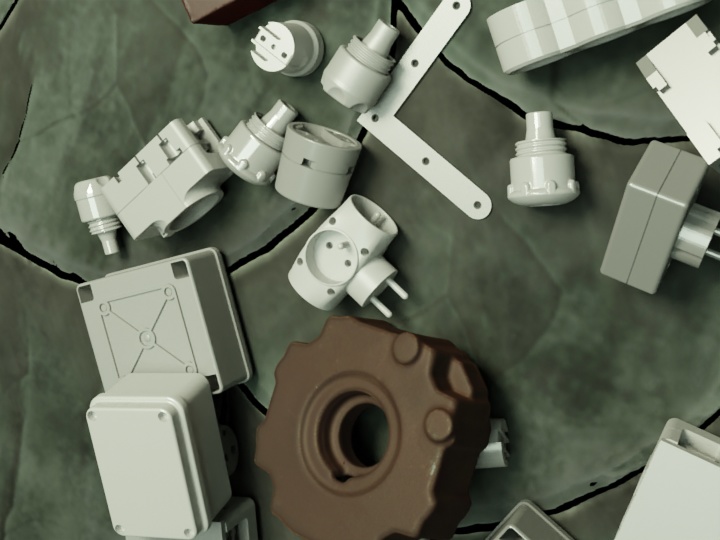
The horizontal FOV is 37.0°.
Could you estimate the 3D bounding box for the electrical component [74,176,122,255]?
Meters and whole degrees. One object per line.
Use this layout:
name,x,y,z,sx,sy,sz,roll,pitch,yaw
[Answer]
electrical component,-0.206,-0.043,0.859,0.035,0.035,0.061,-11,98,23

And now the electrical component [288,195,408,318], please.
electrical component,0.000,0.000,0.777,0.079,0.044,0.077,44,112,10

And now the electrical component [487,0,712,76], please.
electrical component,0.145,-0.182,0.683,0.138,0.052,0.073,-17,92,24

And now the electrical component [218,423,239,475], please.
electrical component,-0.131,0.146,0.855,0.055,0.045,0.045,-9,95,23

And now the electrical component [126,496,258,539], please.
electrical component,-0.128,0.259,0.864,0.089,0.062,0.150,-1,99,22

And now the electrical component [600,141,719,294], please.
electrical component,0.201,-0.025,0.670,0.076,0.047,0.083,24,142,17

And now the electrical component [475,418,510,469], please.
electrical component,0.081,0.124,0.769,0.046,0.040,0.040,-6,97,17

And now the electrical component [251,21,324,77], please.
electrical component,-0.053,-0.159,0.771,0.040,0.046,0.040,4,100,21

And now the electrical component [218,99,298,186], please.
electrical component,-0.071,-0.096,0.791,0.048,0.048,0.062,43,104,10

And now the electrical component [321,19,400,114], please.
electrical component,0.004,-0.145,0.752,0.043,0.043,0.062,39,109,12

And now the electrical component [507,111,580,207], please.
electrical component,0.121,-0.074,0.717,0.048,0.048,0.062,-3,91,22

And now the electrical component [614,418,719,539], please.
electrical component,0.252,0.171,0.695,0.150,0.062,0.089,24,107,17

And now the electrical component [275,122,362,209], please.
electrical component,-0.031,-0.075,0.773,0.055,0.055,0.047,24,110,17

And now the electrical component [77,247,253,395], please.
electrical component,-0.152,0.048,0.841,0.109,0.056,0.108,-13,94,23

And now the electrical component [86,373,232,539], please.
electrical component,-0.149,0.138,0.799,0.078,0.057,0.113,-2,109,20

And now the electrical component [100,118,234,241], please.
electrical component,-0.142,-0.066,0.820,0.089,0.050,0.055,-38,83,23

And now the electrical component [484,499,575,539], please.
electrical component,0.121,0.240,0.763,0.109,0.056,0.108,41,111,11
